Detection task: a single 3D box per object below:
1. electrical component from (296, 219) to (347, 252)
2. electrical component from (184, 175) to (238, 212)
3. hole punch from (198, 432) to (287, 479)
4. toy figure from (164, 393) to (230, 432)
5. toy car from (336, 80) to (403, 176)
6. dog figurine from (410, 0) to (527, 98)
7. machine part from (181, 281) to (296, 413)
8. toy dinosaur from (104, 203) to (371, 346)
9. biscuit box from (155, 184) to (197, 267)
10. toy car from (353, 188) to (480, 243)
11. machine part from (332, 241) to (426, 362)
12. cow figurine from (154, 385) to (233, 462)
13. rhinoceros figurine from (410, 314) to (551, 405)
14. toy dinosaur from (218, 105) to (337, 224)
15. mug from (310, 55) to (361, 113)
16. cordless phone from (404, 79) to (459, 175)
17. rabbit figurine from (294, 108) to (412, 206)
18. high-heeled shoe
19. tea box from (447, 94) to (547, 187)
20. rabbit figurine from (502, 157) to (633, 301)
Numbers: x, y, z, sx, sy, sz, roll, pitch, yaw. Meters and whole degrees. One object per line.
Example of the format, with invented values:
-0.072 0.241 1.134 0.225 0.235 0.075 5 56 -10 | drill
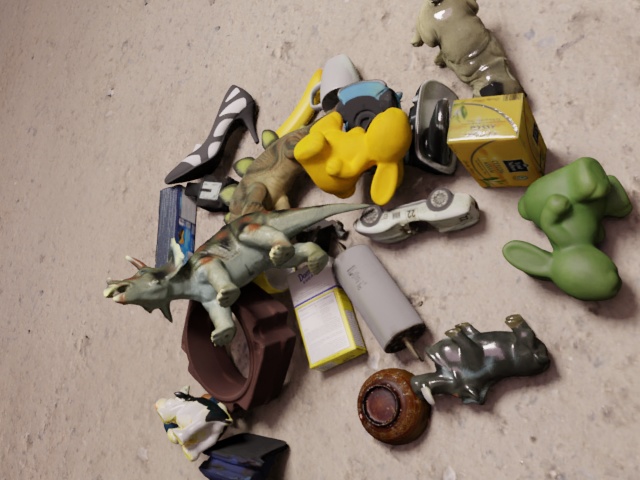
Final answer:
-0.001 -0.002 0.934 0.045 0.102 0.078 29 118 34 | electrical component
-0.230 -0.097 1.138 0.119 0.047 0.075 3 76 34 | electrical component
-0.126 0.376 0.878 0.142 0.115 0.092 2 84 33 | hole punch
-0.217 0.316 0.987 0.154 0.064 0.058 -25 24 18 | toy figure
0.103 -0.198 0.919 0.109 0.103 0.161 -3 114 37 | toy car
0.237 -0.289 0.831 0.121 0.172 0.191 -44 48 26 | dog figurine
-0.148 0.176 0.928 0.201 0.087 0.201 32 115 34 | machine part
-0.127 0.022 0.853 0.405 0.131 0.192 -32 50 -20 | toy dinosaur
-0.309 -0.014 1.155 0.063 0.059 0.202 -12 68 28 | biscuit box
0.149 -0.033 0.855 0.202 0.073 0.056 -13 67 29 | toy car
0.090 0.090 0.851 0.079 0.079 0.243 -42 57 15 | machine part
-0.216 0.291 0.903 0.098 0.068 0.167 -30 23 -26 | cow figurine
0.216 0.169 0.747 0.190 0.073 0.112 -21 83 18 | rhinoceros figurine
-0.108 -0.087 1.007 0.471 0.105 0.199 -47 34 4 | toy dinosaur
0.032 -0.291 1.022 0.110 0.080 0.107 -20 54 30 | mug
0.178 -0.190 0.819 0.089 0.184 0.146 6 78 10 | cordless phone
0.069 -0.132 0.836 0.173 0.122 0.162 -24 102 30 | rabbit figurine
-0.243 -0.226 1.145 0.249 0.086 0.145 -27 81 -3 | high-heeled shoe
0.255 -0.134 0.762 0.098 0.169 0.068 3 75 35 | tea box
0.324 0.000 0.703 0.159 0.121 0.170 -19 62 34 | rabbit figurine
